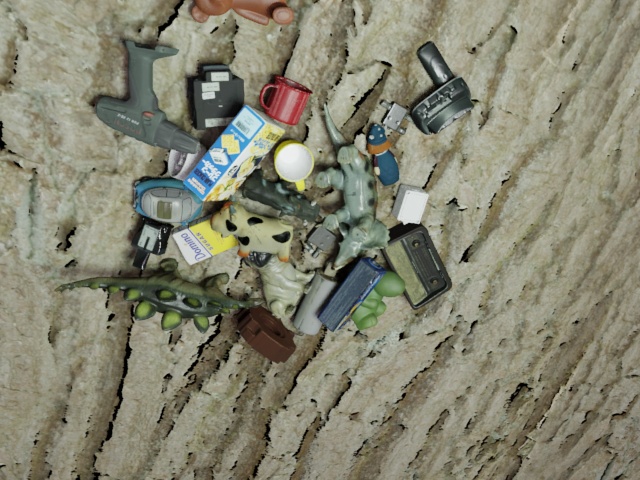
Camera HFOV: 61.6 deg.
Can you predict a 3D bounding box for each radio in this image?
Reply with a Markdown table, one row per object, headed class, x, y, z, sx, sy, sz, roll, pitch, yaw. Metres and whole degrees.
| class | x | y | z | sx | sy | sz | roll | pitch | yaw |
| --- | --- | --- | --- | --- | --- | --- | --- | --- | --- |
| radio | 0.254 | 0.062 | 1.434 | 0.131 | 0.073 | 0.229 | -29 | 117 | 3 |

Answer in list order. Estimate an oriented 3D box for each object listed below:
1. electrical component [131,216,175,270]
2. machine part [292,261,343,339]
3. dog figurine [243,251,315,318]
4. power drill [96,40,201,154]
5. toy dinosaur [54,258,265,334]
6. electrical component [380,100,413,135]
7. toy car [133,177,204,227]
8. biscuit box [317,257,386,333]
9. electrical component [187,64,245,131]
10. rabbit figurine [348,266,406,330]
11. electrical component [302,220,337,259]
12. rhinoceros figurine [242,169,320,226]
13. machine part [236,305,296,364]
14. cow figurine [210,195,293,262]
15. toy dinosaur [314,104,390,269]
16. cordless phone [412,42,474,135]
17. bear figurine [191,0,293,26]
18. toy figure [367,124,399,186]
| class | x | y | z | sx | sy | sz | roll | pitch | yaw |
| --- | --- | --- | --- | --- | --- | --- | --- | --- | --- |
| electrical component | -0.399 | 0.009 | 1.263 | 0.075 | 0.048 | 0.119 | 18 | 97 | 4 |
| machine part | -0.006 | 0.164 | 1.424 | 0.079 | 0.079 | 0.243 | 18 | 108 | -19 |
| dog figurine | -0.132 | 0.100 | 1.370 | 0.190 | 0.121 | 0.172 | 32 | 102 | -8 |
| power drill | -0.345 | -0.300 | 1.120 | 0.232 | 0.086 | 0.207 | 14 | 112 | 6 |
| toy dinosaur | -0.358 | 0.127 | 1.268 | 0.471 | 0.199 | 0.105 | 9 | 109 | -18 |
| electrical component | 0.177 | -0.293 | 1.286 | 0.094 | 0.021 | 0.063 | 25 | 107 | -21 |
| toy car | -0.346 | -0.087 | 1.227 | 0.162 | 0.103 | 0.109 | 5 | 112 | -16 |
| biscuit box | 0.080 | 0.136 | 1.346 | 0.063 | 0.059 | 0.202 | 42 | 108 | 18 |
| electrical component | -0.224 | -0.309 | 1.161 | 0.115 | 0.058 | 0.134 | -10 | 117 | -28 |
| rabbit figurine | 0.145 | 0.127 | 1.411 | 0.170 | 0.121 | 0.159 | -38 | 82 | 33 |
| electrical component | -0.001 | -0.005 | 1.366 | 0.102 | 0.045 | 0.078 | -44 | 114 | 9 |
| rhinoceros figurine | -0.090 | -0.100 | 1.269 | 0.190 | 0.112 | 0.073 | 23 | 105 | -12 |
| machine part | -0.137 | 0.236 | 1.382 | 0.179 | 0.179 | 0.056 | 39 | 100 | -24 |
| cow figurine | -0.158 | -0.027 | 1.248 | 0.195 | 0.085 | 0.127 | 9 | 118 | -8 |
| toy dinosaur | 0.084 | -0.120 | 1.289 | 0.131 | 0.192 | 0.404 | 2 | 102 | 25 |
| cordless phone | 0.260 | -0.353 | 1.257 | 0.146 | 0.089 | 0.184 | -35 | 105 | 6 |
| bear figurine | -0.161 | -0.491 | 1.070 | 0.196 | 0.132 | 0.120 | -5 | 114 | -16 |
| toy figure | 0.148 | -0.207 | 1.300 | 0.058 | 0.064 | 0.154 | -7 | 116 | 34 |
